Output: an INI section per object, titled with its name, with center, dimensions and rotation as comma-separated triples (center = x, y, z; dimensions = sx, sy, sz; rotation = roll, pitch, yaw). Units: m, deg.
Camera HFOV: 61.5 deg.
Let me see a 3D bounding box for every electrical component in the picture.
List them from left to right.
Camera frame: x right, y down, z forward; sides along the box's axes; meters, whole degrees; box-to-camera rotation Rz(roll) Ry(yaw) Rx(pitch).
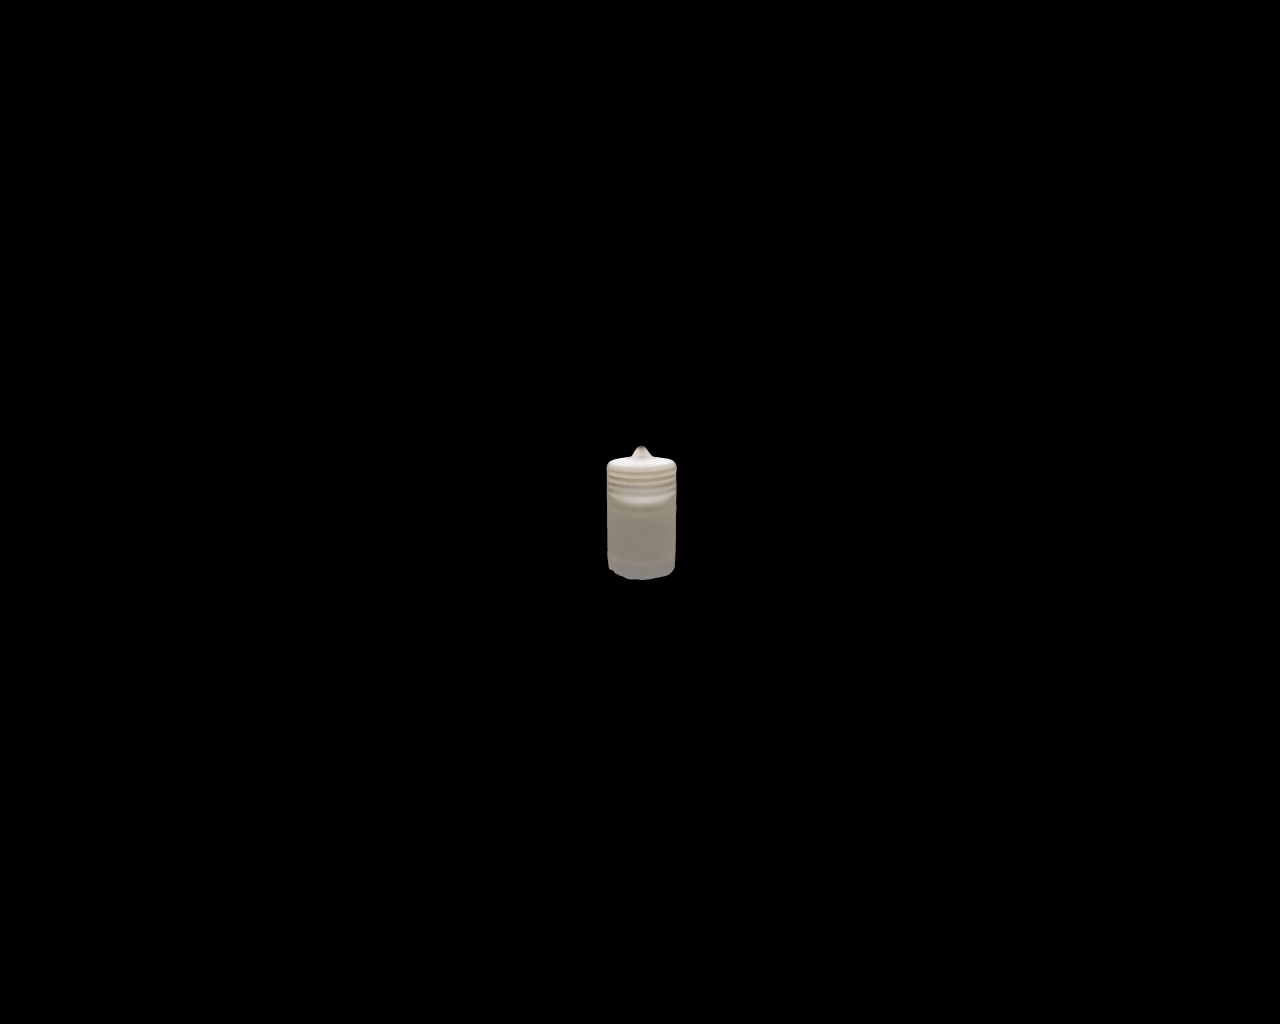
[electrical component]
center = 0.001, -0.003, 0.650
dimensions = 0.043, 0.080, 0.043
rotation = 0, 20, 0
